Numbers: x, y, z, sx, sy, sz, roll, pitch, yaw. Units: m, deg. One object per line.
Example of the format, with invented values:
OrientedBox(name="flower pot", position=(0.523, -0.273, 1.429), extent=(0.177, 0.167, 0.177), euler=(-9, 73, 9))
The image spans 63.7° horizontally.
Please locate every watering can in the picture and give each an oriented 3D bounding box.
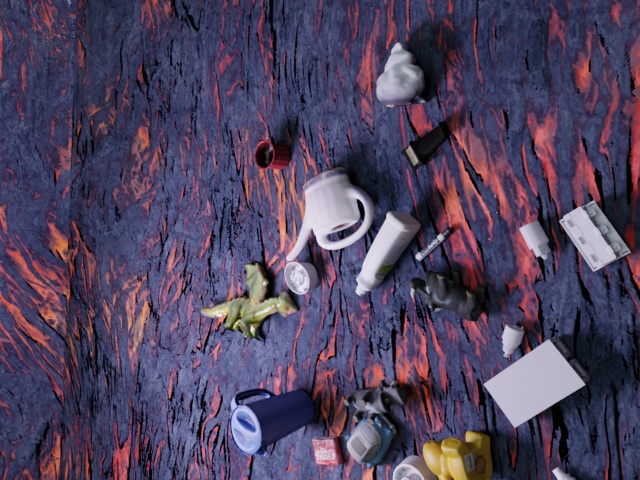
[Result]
OrientedBox(name="watering can", position=(0.004, -0.074, 1.475), extent=(0.344, 0.104, 0.227), euler=(-22, 75, 37))

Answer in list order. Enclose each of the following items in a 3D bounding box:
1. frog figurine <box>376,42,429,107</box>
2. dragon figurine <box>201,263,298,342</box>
OrientedBox(name="frog figurine", position=(0.202, -0.420, 1.304), extent=(0.138, 0.123, 0.158), euler=(10, 110, 59))
OrientedBox(name="dragon figurine", position=(-0.241, 0.194, 1.711), extent=(0.412, 0.121, 0.244), euler=(16, 83, 37))
